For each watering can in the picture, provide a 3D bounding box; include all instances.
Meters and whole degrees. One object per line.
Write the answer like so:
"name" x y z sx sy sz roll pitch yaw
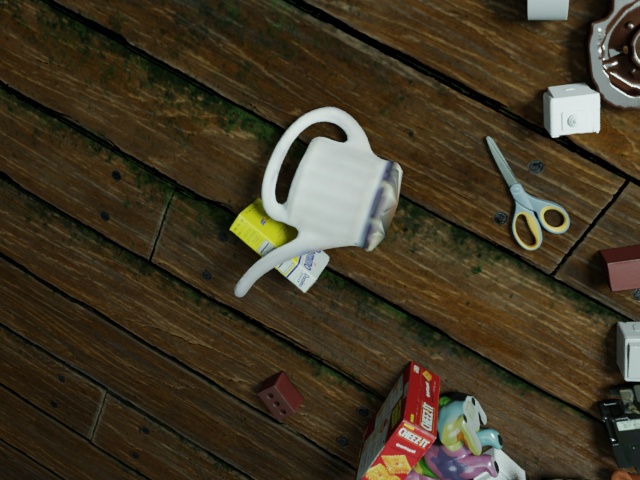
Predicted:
"watering can" 0.003 -0.043 0.846 0.225 0.104 0.348 19 89 7
